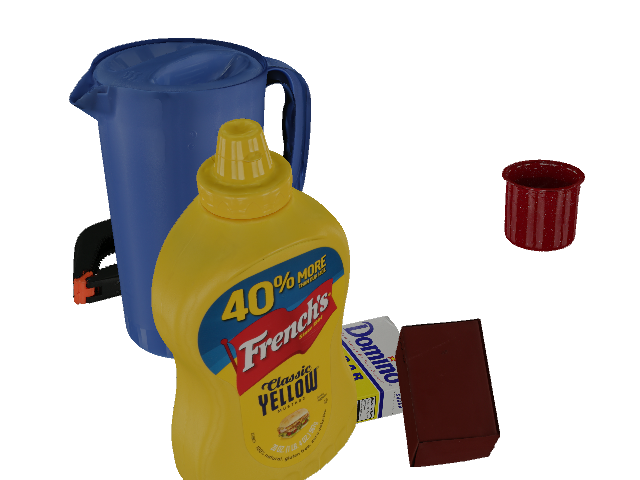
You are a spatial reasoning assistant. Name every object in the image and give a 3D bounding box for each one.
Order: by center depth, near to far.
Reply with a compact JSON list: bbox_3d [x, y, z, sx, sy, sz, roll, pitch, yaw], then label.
[{"bbox_3d":[-0.030,0.032,0.496,0.096,0.192,0.058,-23,39,-26],"label":"mustard bottle"},{"bbox_3d":[0.078,0.095,0.667,0.051,0.078,0.053,-4,-27,-3],"label":"foam brick"},{"bbox_3d":[-0.098,-0.033,0.854,0.149,0.243,0.144,10,29,17],"label":"pitcher"},{"bbox_3d":[-0.002,0.130,0.988,0.176,0.048,0.093,-14,44,-13],"label":"sugar box"},{"bbox_3d":[-0.178,-0.008,1.033,0.165,0.036,0.209,25,39,23],"label":"clamp"},{"bbox_3d":[0.264,-0.043,1.242,0.093,0.081,0.117,21,34,39],"label":"mug"}]
